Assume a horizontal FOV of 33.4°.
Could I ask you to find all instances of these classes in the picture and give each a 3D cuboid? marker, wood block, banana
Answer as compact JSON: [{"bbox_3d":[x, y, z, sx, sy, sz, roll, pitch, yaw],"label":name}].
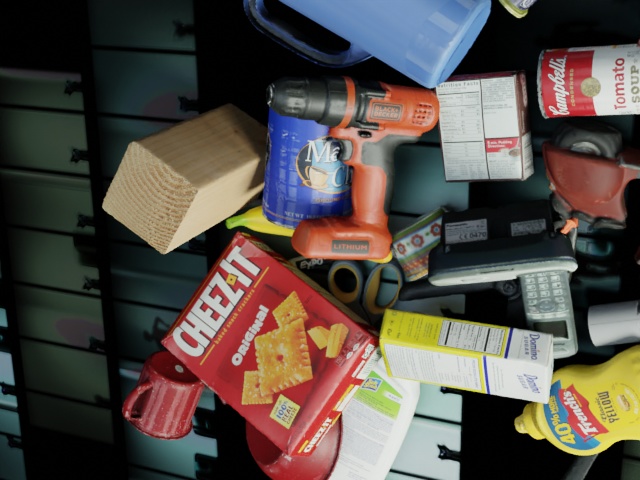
[{"bbox_3d":[-0.009,0.024,1.254,0.121,0.020,0.020,-15,101,29],"label":"marker"},{"bbox_3d":[-0.133,-0.073,1.170,0.090,0.205,0.091,36,119,10],"label":"wood block"},{"bbox_3d":[-0.005,-0.009,1.213,0.198,0.069,0.037,10,127,18],"label":"banana"}]

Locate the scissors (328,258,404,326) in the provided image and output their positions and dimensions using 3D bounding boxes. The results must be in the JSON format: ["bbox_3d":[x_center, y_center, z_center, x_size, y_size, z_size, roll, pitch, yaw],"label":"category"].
[{"bbox_3d":[0.036,0.101,1.255,0.096,0.016,0.202,22,118,1],"label":"scissors"}]

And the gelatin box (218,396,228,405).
[{"bbox_3d":[-0.113,0.154,1.346,0.073,0.030,0.089,-30,94,31],"label":"gelatin box"}]

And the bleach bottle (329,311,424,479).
[{"bbox_3d":[0.072,0.195,1.252,0.102,0.068,0.251,26,114,0],"label":"bleach bottle"}]

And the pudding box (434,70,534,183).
[{"bbox_3d":[0.170,-0.117,1.107,0.090,0.039,0.113,0,106,29],"label":"pudding box"}]

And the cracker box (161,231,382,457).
[{"bbox_3d":[-0.053,0.116,1.210,0.214,0.072,0.164,37,94,24],"label":"cracker box"}]

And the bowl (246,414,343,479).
[{"bbox_3d":[-0.041,0.223,1.273,0.162,0.055,0.162,-14,73,52],"label":"bowl"}]

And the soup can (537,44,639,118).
[{"bbox_3d":[0.267,-0.153,1.030,0.102,0.068,0.068,1,108,24],"label":"soup can"}]

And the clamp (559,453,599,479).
[{"bbox_3d":[0.288,0.307,1.203,0.172,0.039,0.120,-43,81,33],"label":"clamp"}]

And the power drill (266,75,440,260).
[{"bbox_3d":[0.023,-0.074,1.090,0.184,0.057,0.188,3,112,-20],"label":"power drill"}]

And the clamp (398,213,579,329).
[{"bbox_3d":[0.194,0.043,1.148,0.164,0.036,0.210,33,117,1],"label":"clamp"}]

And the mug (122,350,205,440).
[{"bbox_3d":[-0.203,0.197,1.358,0.093,0.117,0.082,37,116,32],"label":"mug"}]

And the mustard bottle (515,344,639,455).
[{"bbox_3d":[0.288,0.177,1.133,0.192,0.058,0.096,-25,85,42],"label":"mustard bottle"}]

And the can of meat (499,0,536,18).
[{"bbox_3d":[0.190,-0.281,1.027,0.102,0.057,0.084,48,119,3],"label":"can of meat"}]

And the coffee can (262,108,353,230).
[{"bbox_3d":[-0.009,-0.092,1.164,0.103,0.102,0.140,14,114,21],"label":"coffee can"}]

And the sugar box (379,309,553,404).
[{"bbox_3d":[0.155,0.122,1.122,0.176,0.048,0.093,6,149,15],"label":"sugar box"}]

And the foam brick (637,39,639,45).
[{"bbox_3d":[0.331,-0.193,0.978,0.051,0.078,0.053,38,120,7],"label":"foam brick"}]

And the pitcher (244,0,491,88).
[{"bbox_3d":[0.040,-0.251,1.074,0.243,0.149,0.145,35,76,7],"label":"pitcher"}]
